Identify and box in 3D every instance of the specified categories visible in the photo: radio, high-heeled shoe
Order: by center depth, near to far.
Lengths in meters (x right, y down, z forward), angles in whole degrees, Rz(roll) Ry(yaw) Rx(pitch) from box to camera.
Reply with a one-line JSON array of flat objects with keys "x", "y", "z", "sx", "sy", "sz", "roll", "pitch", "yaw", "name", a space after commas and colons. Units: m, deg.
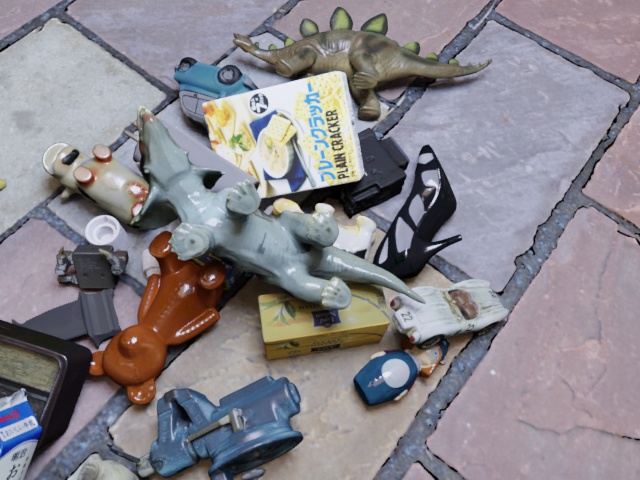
[{"x": -0.423, "y": 0.171, "z": 0.679, "sx": 0.230, "sy": 0.073, "sz": 0.131, "roll": 16, "pitch": 88, "yaw": 5, "name": "radio"}, {"x": 0.142, "y": -0.047, "z": 0.862, "sx": 0.145, "sy": 0.086, "sz": 0.249, "roll": -21, "pitch": 43, "yaw": 19, "name": "high-heeled shoe"}]

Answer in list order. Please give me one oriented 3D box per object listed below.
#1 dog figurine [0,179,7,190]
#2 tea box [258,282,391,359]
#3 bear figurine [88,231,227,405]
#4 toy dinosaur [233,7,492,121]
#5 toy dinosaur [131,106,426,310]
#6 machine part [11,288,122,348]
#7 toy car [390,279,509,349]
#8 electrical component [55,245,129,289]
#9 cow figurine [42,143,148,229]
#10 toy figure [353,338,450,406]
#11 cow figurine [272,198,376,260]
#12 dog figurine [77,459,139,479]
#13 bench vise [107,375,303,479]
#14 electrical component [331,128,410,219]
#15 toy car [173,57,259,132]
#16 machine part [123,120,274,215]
[{"x": -0.563, "y": -0.035, "z": 0.780, "sx": 0.219, "sy": 0.108, "sz": 0.192, "roll": -38, "pitch": 70, "yaw": -22, "name": "dog figurine"}, {"x": 0.003, "y": 0.111, "z": 0.742, "sx": 0.170, "sy": 0.098, "sz": 0.068, "roll": -9, "pitch": 64, "yaw": -6, "name": "tea box"}, {"x": -0.221, "y": 0.107, "z": 0.717, "sx": 0.120, "sy": 0.131, "sz": 0.196, "roll": 32, "pitch": 60, "yaw": 15, "name": "bear figurine"}, {"x": 0.079, "y": -0.323, "z": 0.965, "sx": 0.472, "sy": 0.105, "sz": 0.198, "roll": 12, "pitch": 60, "yaw": -2, "name": "toy dinosaur"}, {"x": -0.073, "y": -0.002, "z": 0.679, "sx": 0.404, "sy": 0.192, "sz": 0.131, "roll": 30, "pitch": 88, "yaw": -21, "name": "toy dinosaur"}, {"x": -0.354, "y": 0.120, "z": 0.751, "sx": 0.139, "sy": 0.039, "sz": 0.084, "roll": -16, "pitch": 70, "yaw": -12, "name": "machine part"}, {"x": 0.182, "y": 0.099, "z": 0.749, "sx": 0.201, "sy": 0.056, "sz": 0.073, "roll": -3, "pitch": 53, "yaw": -36, "name": "toy car"}, {"x": -0.327, "y": 0.037, "z": 0.767, "sx": 0.102, "sy": 0.078, "sz": 0.045, "roll": 6, "pitch": 25, "yaw": -6, "name": "electrical component"}, {"x": -0.330, "y": -0.086, "z": 0.822, "sx": 0.195, "sy": 0.127, "sz": 0.085, "roll": 30, "pitch": 65, "yaw": -4, "name": "cow figurine"}, {"x": 0.121, "y": 0.173, "z": 0.743, "sx": 0.154, "sy": 0.058, "sz": 0.064, "roll": -27, "pitch": 106, "yaw": -17, "name": "toy figure"}, {"x": -0.003, "y": -0.002, "z": 0.819, "sx": 0.167, "sy": 0.068, "sz": 0.098, "roll": 17, "pitch": 70, "yaw": 6, "name": "cow figurine"}, {"x": -0.192, "y": 0.333, "z": 0.601, "sx": 0.190, "sy": 0.121, "sz": 0.172, "roll": 19, "pitch": 28, "yaw": -9, "name": "dog figurine"}, {"x": -0.107, "y": 0.280, "z": 0.642, "sx": 0.224, "sy": 0.128, "sz": 0.241, "roll": -21, "pitch": 62, "yaw": -10, "name": "bench vise"}, {"x": 0.076, "y": -0.116, "z": 0.884, "sx": 0.134, "sy": 0.058, "sz": 0.115, "roll": -29, "pitch": 70, "yaw": -16, "name": "electrical component"}, {"x": -0.180, "y": -0.235, "z": 0.906, "sx": 0.162, "sy": 0.109, "sz": 0.103, "roll": 18, "pitch": 80, "yaw": 15, "name": "toy car"}, {"x": -0.177, "y": -0.097, "z": 0.775, "sx": 0.243, "sy": 0.079, "sz": 0.079, "roll": 34, "pitch": 66, "yaw": 1, "name": "machine part"}]
